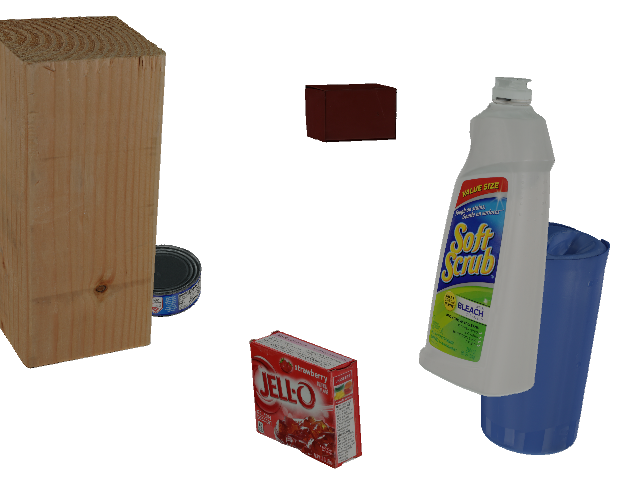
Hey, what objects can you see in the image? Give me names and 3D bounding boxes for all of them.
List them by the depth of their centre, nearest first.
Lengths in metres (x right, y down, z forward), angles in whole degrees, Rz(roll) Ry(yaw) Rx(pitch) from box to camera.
[{"bbox_3d":[-0.163,-0.033,0.696,0.090,0.206,0.090,-9,30,-31],"label":"wood block"},{"bbox_3d":[-0.012,0.111,0.754,0.030,0.073,0.089,-17,21,-39],"label":"gelatin box"},{"bbox_3d":[0.139,-0.007,0.870,0.067,0.251,0.103,-5,15,-33],"label":"bleach bottle"},{"bbox_3d":[0.030,-0.125,1.042,0.078,0.051,0.053,-4,15,-20],"label":"foam brick"},{"bbox_3d":[-0.170,0.043,1.139,0.086,0.034,0.086,3,36,-2],"label":"tuna can"},{"bbox_3d":[0.229,0.108,1.169,0.149,0.243,0.145,5,18,12],"label":"pitcher"}]
